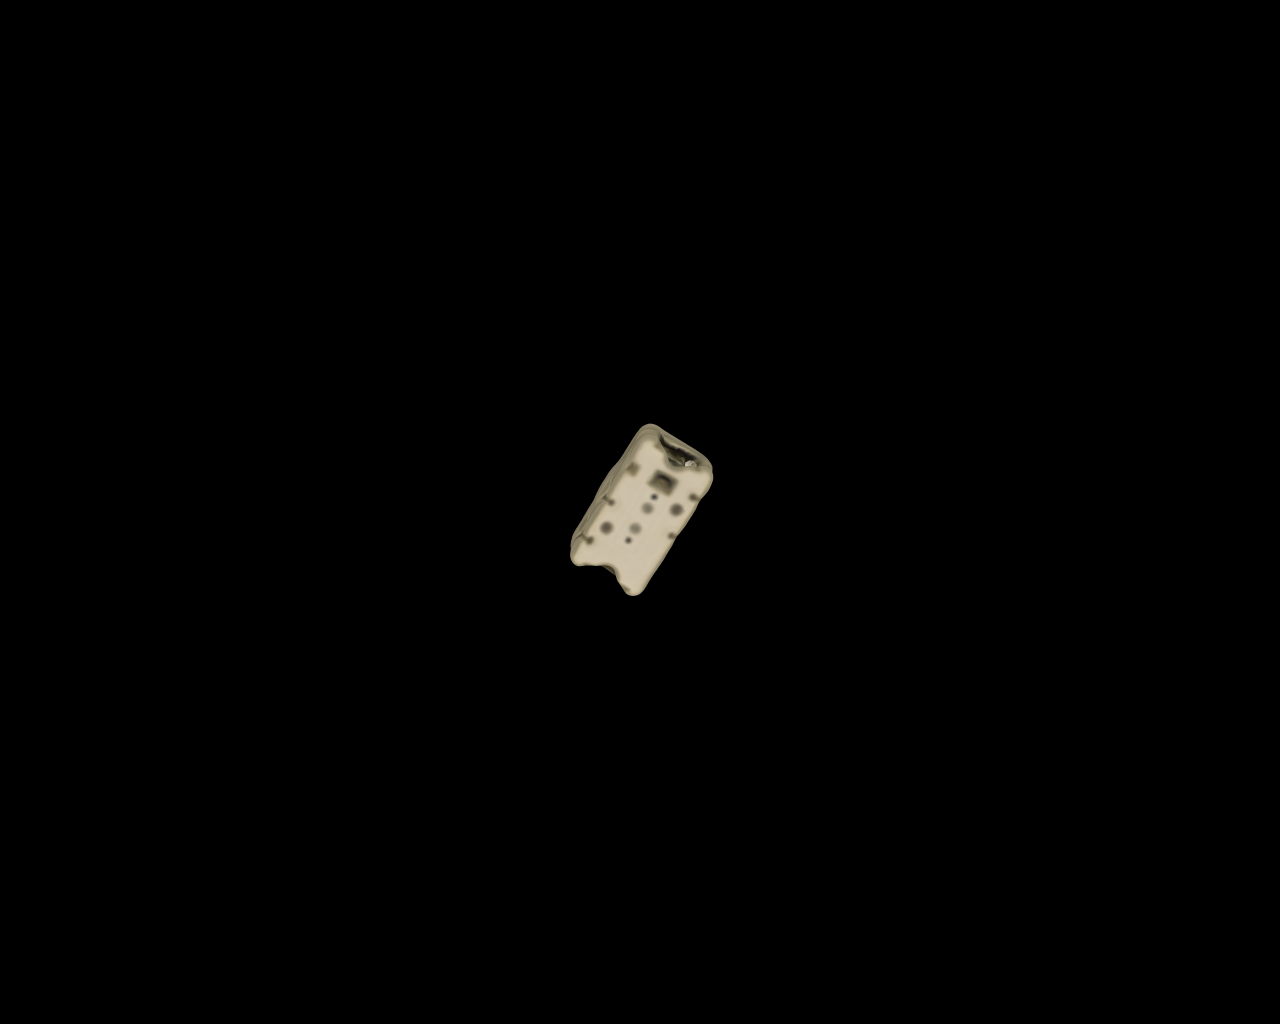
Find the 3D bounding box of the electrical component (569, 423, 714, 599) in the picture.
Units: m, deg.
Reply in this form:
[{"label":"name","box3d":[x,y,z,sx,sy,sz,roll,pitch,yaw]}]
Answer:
[{"label":"electrical component","box3d":[0.001,-0.003,0.650,0.050,0.089,0.056,31,11,-7]}]
